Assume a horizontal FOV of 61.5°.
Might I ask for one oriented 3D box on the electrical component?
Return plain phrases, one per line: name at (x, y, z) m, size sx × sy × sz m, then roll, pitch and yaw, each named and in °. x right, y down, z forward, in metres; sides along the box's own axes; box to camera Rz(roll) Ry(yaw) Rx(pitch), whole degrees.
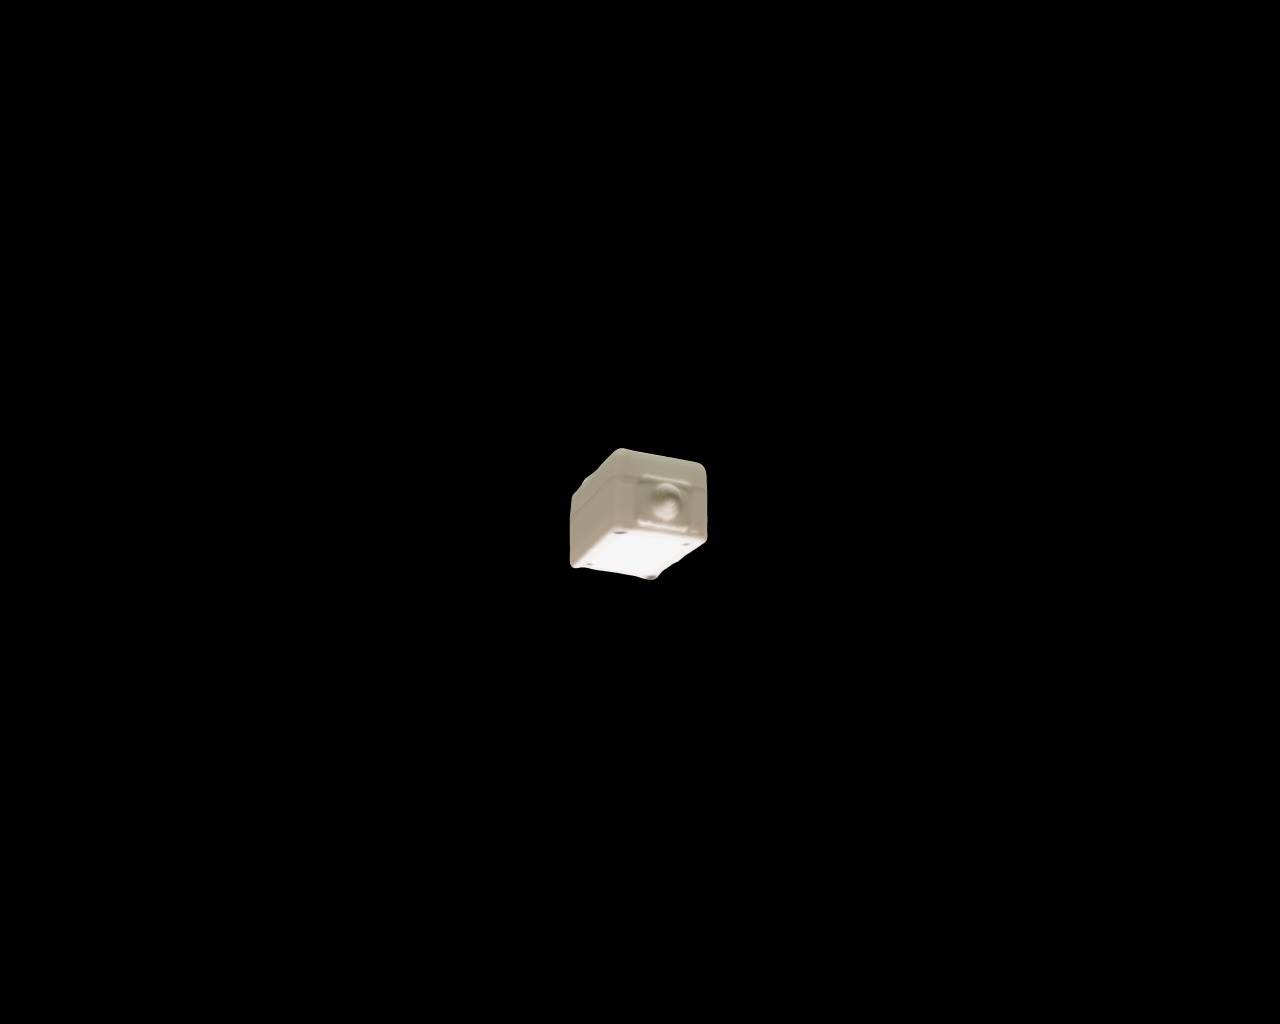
electrical component at (0.001, -0.003, 0.650) m, size 0.062 × 0.061 × 0.096 m, roll 9°, pitch -24°, yaw -22°
